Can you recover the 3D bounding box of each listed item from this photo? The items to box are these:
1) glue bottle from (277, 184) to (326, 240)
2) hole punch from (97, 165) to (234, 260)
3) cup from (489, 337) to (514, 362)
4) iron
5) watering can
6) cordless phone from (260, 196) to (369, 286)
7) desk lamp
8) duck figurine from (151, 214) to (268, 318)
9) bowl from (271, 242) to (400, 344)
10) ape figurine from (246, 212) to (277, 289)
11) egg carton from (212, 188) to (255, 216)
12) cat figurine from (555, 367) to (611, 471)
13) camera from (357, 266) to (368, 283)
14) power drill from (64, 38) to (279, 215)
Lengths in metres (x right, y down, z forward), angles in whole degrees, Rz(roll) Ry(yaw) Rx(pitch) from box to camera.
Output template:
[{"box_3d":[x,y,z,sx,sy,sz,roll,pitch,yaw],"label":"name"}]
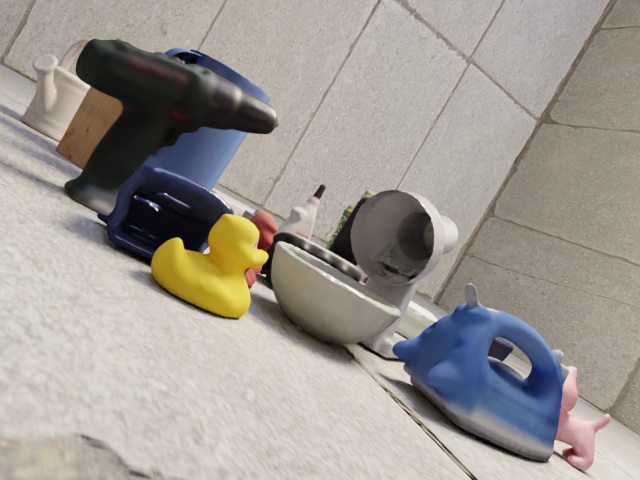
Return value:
[{"box_3d":[-0.037,-0.024,1.018,0.037,0.173,0.078,32,3,36],"label":"glue bottle"},{"box_3d":[-0.156,-0.027,0.583,0.109,0.091,0.100,29,2,-27],"label":"hole punch"},{"box_3d":[0.277,0.203,1.045,0.117,0.095,0.092,31,2,30],"label":"cup"},{"box_3d":[0.219,0.158,0.673,0.259,0.141,0.118,29,2,-25],"label":"iron"},{"box_3d":[-0.453,-0.279,1.046,0.101,0.194,0.172,30,2,-9],"label":"watering can"},{"box_3d":[0.008,0.003,0.841,0.148,0.185,0.094,29,2,-22],"label":"cordless phone"},{"box_3d":[0.108,0.047,0.790,0.117,0.213,0.204,31,2,29],"label":"desk lamp"},{"box_3d":[-0.093,0.015,0.523,0.105,0.086,0.077,28,3,-39],"label":"duck figurine"},{"box_3d":[0.005,0.073,0.671,0.167,0.075,0.167,30,2,-1],"label":"bowl"},{"box_3d":[-0.087,0.007,0.726,0.076,0.092,0.078,31,2,27],"label":"ape figurine"},{"box_3d":[-0.166,-0.039,1.030,0.151,0.069,0.107,28,3,-38],"label":"egg carton"},{"box_3d":[0.343,0.238,0.807,0.127,0.118,0.067,31,2,12],"label":"cat figurine"},{"box_3d":[0.096,0.080,1.377,0.137,0.101,0.142,29,2,-27],"label":"camera"},{"box_3d":[-0.191,-0.119,0.676,0.230,0.208,0.075,29,2,-19],"label":"power drill"}]
